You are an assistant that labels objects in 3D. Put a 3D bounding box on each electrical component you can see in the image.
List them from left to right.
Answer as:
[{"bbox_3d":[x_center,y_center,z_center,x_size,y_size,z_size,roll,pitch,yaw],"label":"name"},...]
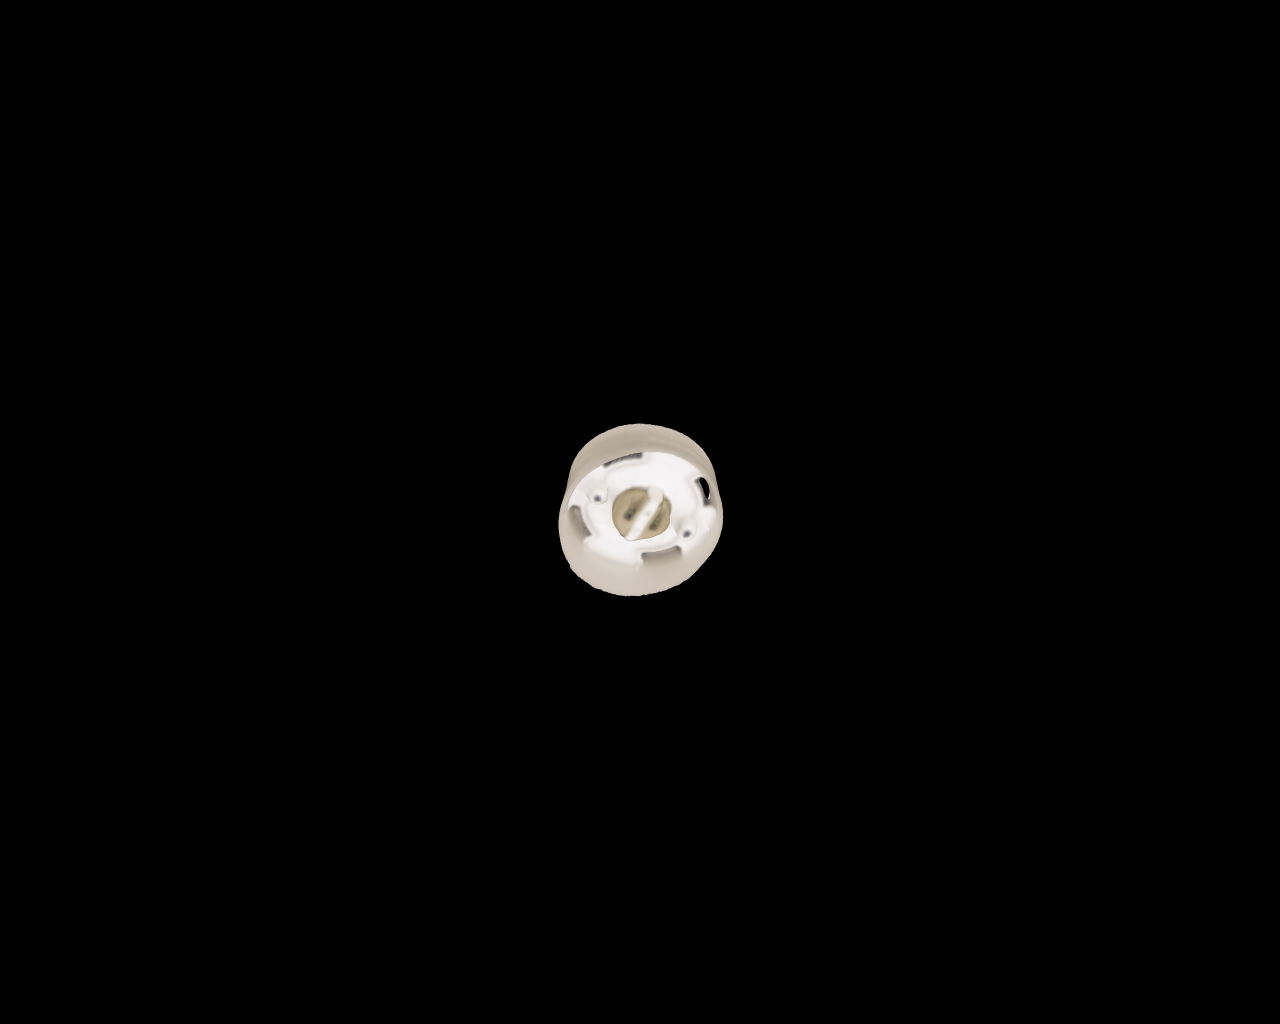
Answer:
[{"bbox_3d":[0.001,-0.003,0.650,0.099,0.099,0.064,0,40,0],"label":"electrical component"}]
